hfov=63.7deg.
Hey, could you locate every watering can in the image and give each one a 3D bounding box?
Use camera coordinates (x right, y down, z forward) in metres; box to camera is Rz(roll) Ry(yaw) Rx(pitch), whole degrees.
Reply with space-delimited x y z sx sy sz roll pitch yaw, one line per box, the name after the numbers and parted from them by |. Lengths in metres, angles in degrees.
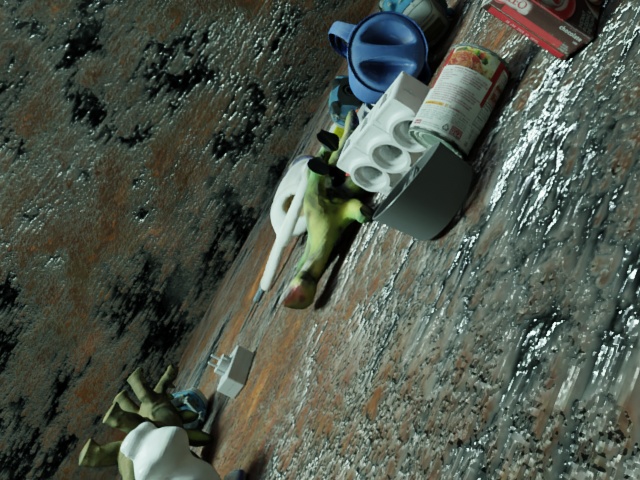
-0.066 -0.058 1.207 0.230 0.104 0.340 -74 8 -54 | watering can

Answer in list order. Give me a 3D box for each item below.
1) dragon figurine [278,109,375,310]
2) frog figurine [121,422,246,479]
0.003 -0.044 0.869 0.420 0.122 0.237 -74 9 -54 | dragon figurine
-0.170 0.294 0.608 0.123 0.159 0.138 -63 10 0 | frog figurine
